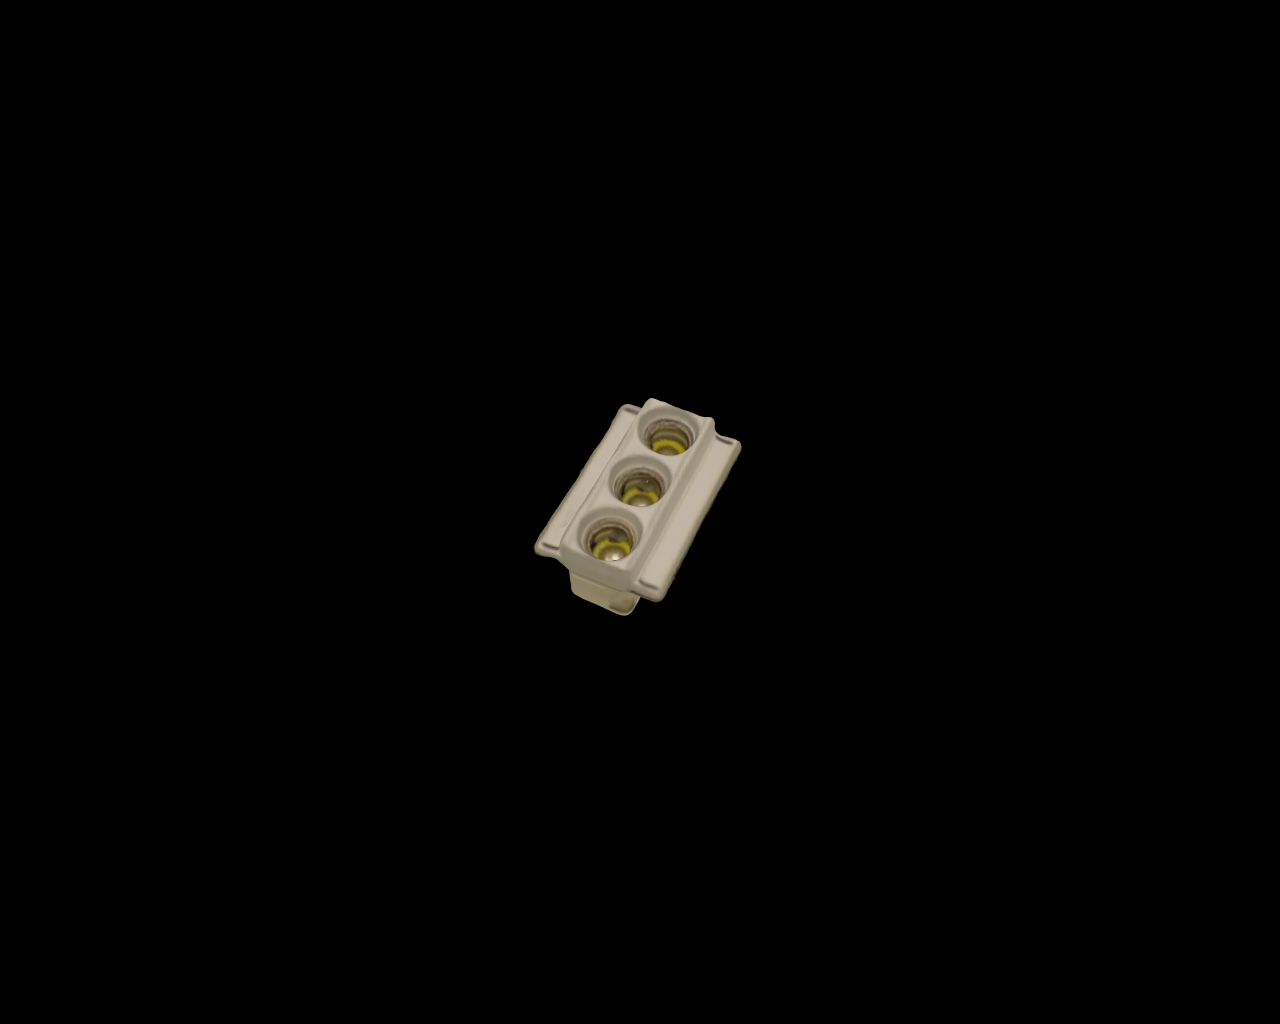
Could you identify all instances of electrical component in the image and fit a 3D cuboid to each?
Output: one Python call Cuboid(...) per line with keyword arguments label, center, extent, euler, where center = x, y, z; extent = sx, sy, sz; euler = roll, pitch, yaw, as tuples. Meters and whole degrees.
Cuboid(label="electrical component", center=(0.001, -0.003, 0.650), extent=(0.079, 0.121, 0.063), euler=(21, -32, 14))
